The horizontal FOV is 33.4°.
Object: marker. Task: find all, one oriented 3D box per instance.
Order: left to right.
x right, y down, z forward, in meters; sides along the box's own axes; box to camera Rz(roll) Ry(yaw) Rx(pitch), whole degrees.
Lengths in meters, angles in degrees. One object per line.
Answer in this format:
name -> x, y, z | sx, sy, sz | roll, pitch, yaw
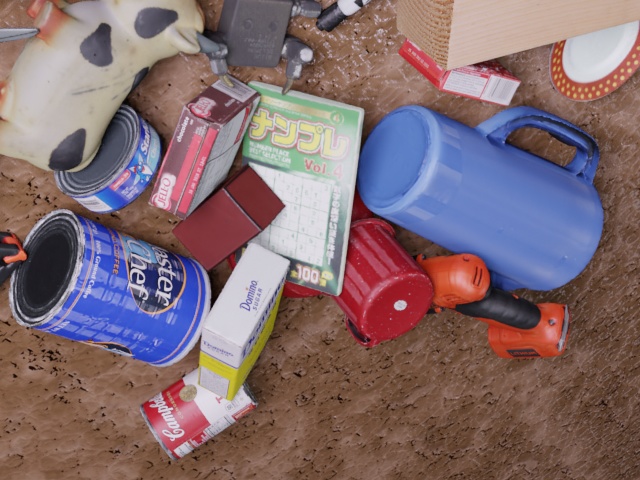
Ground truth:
marker -> 0.044, -0.210, 0.881 | 0.121, 0.020, 0.020 | -32, 141, 29

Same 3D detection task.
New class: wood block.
wood block -> 0.179, -0.228, 0.930 | 0.205, 0.090, 0.091 | -18, 133, -20

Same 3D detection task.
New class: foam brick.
foam brick -> -0.081, -0.019, 0.935 | 0.078, 0.053, 0.051 | -36, 100, 36

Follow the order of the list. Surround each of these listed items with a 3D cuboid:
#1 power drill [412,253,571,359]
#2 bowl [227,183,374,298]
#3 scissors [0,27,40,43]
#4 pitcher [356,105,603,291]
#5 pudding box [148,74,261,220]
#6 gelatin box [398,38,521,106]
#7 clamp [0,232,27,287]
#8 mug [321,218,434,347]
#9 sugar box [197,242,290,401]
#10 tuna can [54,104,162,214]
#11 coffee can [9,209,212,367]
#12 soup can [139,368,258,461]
power drill -> 0.147, 0.070, 1.091 | 0.187, 0.185, 0.057 | 22, 72, -30
bowl -> -0.007, 0.001, 1.027 | 0.162, 0.055, 0.162 | -17, 132, -20
scissors -> -0.301, -0.118, 0.740 | 0.201, 0.016, 0.096 | 4, 133, -15
pitcher -> 0.160, -0.051, 1.041 | 0.242, 0.149, 0.145 | 21, 156, -38
pudding box -> -0.093, -0.078, 0.874 | 0.039, 0.113, 0.090 | 28, 116, 4
gelatin box -> 0.126, -0.158, 0.966 | 0.089, 0.073, 0.030 | 7, 121, -35
clamp -> -0.327, 0.033, 0.863 | 0.171, 0.039, 0.120 | -33, 148, -13
mug -> 0.049, 0.050, 1.000 | 0.093, 0.082, 0.117 | -6, 127, -31
sugar box -> -0.072, 0.080, 0.980 | 0.093, 0.048, 0.176 | -61, 178, -23
tuna can -> -0.168, -0.065, 0.851 | 0.086, 0.086, 0.033 | -42, 137, 5
coffee can -> -0.179, 0.044, 0.920 | 0.140, 0.103, 0.103 | 25, 110, -42
soup can -> -0.122, 0.168, 1.082 | 0.102, 0.069, 0.068 | -33, 136, -4
